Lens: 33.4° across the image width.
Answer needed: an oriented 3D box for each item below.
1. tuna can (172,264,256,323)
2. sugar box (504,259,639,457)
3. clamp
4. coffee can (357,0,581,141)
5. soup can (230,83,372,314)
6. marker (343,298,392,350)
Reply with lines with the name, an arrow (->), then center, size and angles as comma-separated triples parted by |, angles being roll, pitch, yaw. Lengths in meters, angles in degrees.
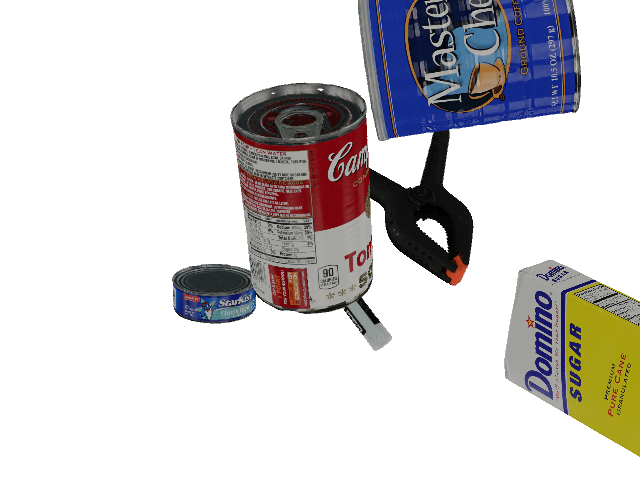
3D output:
tuna can -> -0.108, 0.054, 1.084 | 0.086, 0.034, 0.086 | 2, 18, -1
sugar box -> 0.208, 0.089, 0.736 | 0.048, 0.093, 0.176 | -16, 30, -39
clamp -> 0.092, -0.042, 1.133 | 0.164, 0.210, 0.036 | -8, -35, -16
coffee can -> 0.103, -0.130, 0.750 | 0.140, 0.103, 0.102 | -8, -1, 7
soup can -> -0.008, -0.021, 0.553 | 0.068, 0.102, 0.068 | -3, 30, 2
marker -> 0.017, 0.039, 0.889 | 0.020, 0.121, 0.020 | -33, -18, -12
